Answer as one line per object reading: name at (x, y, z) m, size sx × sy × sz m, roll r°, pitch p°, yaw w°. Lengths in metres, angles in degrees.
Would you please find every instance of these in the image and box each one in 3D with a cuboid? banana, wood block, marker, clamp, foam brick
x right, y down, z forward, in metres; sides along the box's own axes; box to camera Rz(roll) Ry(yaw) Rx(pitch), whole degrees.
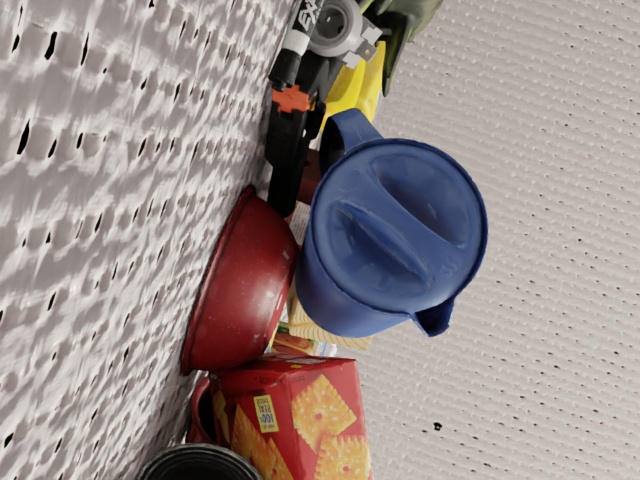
banana at (0.017, -0.159, 1.144) m, size 0.197 × 0.037 × 0.070 m, roll -69°, pitch 161°, yaw -52°
wood block at (0.013, 0.026, 1.197) m, size 0.206 × 0.090 × 0.090 m, roll -101°, pitch -153°, yaw -63°
marker at (-0.009, -0.160, 0.743) m, size 0.020 × 0.020 × 0.121 m, roll 89°, pitch 21°, yaw -82°
clamp at (-0.018, -0.090, 0.856) m, size 0.210 × 0.036 × 0.164 m, roll -48°, pitch 156°, yaw -82°
foam brick at (0.001, -0.054, 1.082) m, size 0.053 × 0.078 × 0.051 m, roll -70°, pitch 177°, yaw -48°

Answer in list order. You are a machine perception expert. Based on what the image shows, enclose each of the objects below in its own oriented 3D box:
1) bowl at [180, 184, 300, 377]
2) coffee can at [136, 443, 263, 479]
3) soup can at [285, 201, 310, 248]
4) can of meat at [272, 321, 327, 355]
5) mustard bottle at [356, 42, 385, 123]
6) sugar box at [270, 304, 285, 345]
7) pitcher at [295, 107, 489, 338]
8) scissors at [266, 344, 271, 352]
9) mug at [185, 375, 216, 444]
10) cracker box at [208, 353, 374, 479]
bowl at (-0.056, 0.040, 0.845) m, size 0.162 × 0.055 × 0.162 m, roll 21°, pitch 88°, yaw -87°
coffee can at (-0.103, 0.242, 0.828) m, size 0.102 × 0.103 × 0.140 m, roll -67°, pitch 175°, yaw -52°
soup can at (-0.007, 0.001, 1.045) m, size 0.068 × 0.102 × 0.068 m, roll 22°, pitch 88°, yaw -88°
can of meat at (-0.048, 0.133, 1.193) m, size 0.057 × 0.102 × 0.084 m, roll 92°, pitch 16°, yaw -84°
mustard bottle at (0.062, -0.224, 1.297) m, size 0.096 × 0.058 × 0.191 m, roll 104°, pitch 6°, yaw -65°
sugar box at (-0.076, 0.119, 1.095) m, size 0.093 × 0.048 × 0.176 m, roll 75°, pitch 35°, yaw -84°
pitcher at (0.040, 0.004, 0.885) m, size 0.243 × 0.145 × 0.149 m, roll 121°, pitch -9°, yaw -75°
scissors at (-0.054, 0.082, 1.024) m, size 0.201 × 0.016 × 0.096 m, roll 73°, pitch 24°, yaw -56°
mug at (-0.072, 0.170, 0.994) m, size 0.117 × 0.093 × 0.082 m, roll -36°, pitch 162°, yaw -35°
cracker box at (-0.022, 0.201, 0.854) m, size 0.164 × 0.072 × 0.214 m, roll -7°, pitch -90°, yaw 63°
